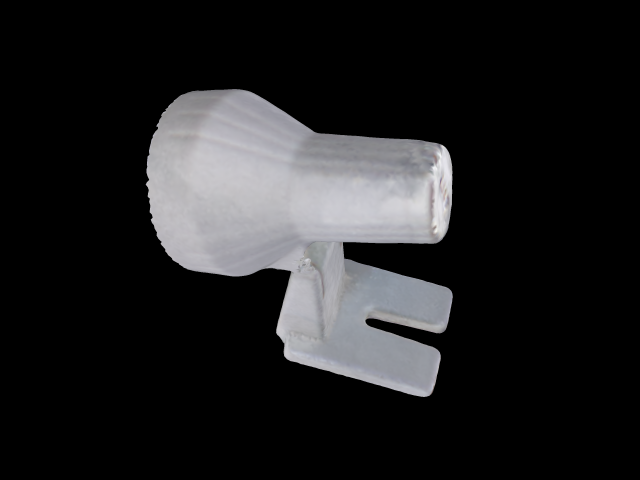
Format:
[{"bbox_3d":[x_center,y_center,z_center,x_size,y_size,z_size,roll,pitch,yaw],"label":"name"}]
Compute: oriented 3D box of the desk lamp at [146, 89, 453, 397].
[{"bbox_3d":[0.004,0.001,0.400,0.203,0.214,0.118,14,58,9],"label":"desk lamp"}]
